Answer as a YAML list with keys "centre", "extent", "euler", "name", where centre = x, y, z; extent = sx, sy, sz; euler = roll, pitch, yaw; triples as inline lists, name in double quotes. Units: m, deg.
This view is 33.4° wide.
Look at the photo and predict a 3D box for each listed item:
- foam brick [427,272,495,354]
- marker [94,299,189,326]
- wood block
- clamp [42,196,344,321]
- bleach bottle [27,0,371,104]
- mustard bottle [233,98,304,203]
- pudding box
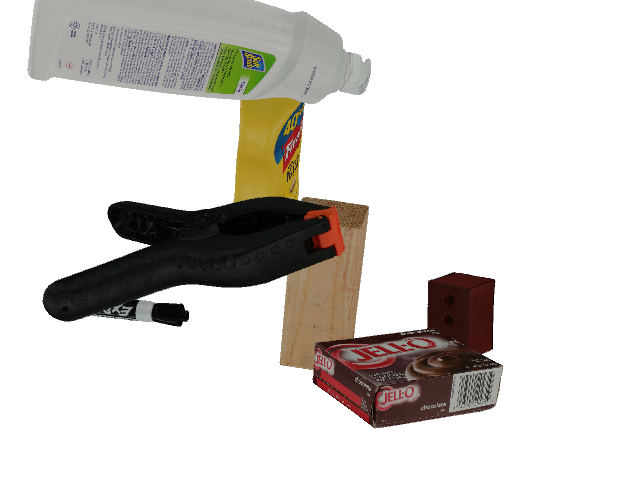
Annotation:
- centre: [0.146, 0.078, 1.109]
  extent: [0.053, 0.078, 0.051]
  euler: [10, 17, 39]
  name: "foam brick"
- centre: [-0.166, 0.055, 0.877]
  extent: [0.121, 0.020, 0.020]
  euler: [6, 1, 14]
  name: "marker"
- centre: [0.004, 0.058, 1.395]
  extent: [0.090, 0.206, 0.090]
  euler: [8, 23, 6]
  name: "wood block"
- centre: [-0.075, 0.008, 0.621]
  extent: [0.172, 0.039, 0.120]
  euler: [-4, 34, 24]
  name: "clamp"
- centre: [-0.087, -0.145, 0.806]
  extent: [0.250, 0.068, 0.103]
  euler: [10, -30, -13]
  name: "bleach bottle"
- centre: [-0.046, -0.100, 0.988]
  extent: [0.058, 0.192, 0.096]
  euler: [17, 42, 12]
  name: "mustard bottle"
- centre: [0.063, 0.100, 0.793]
  extent: [0.113, 0.039, 0.090]
  euler: [-2, 16, -30]
  name: "pudding box"
